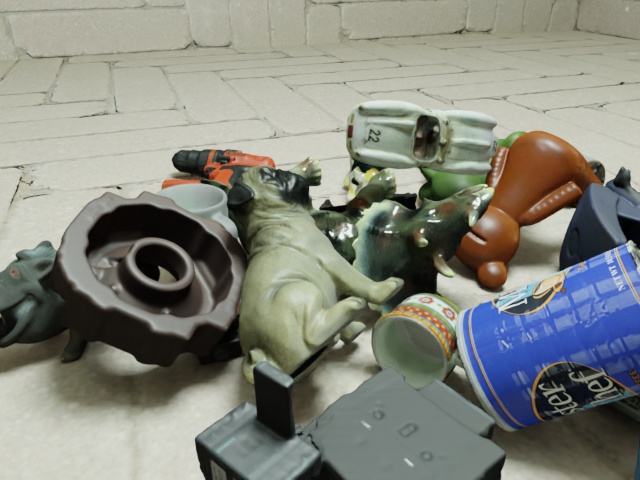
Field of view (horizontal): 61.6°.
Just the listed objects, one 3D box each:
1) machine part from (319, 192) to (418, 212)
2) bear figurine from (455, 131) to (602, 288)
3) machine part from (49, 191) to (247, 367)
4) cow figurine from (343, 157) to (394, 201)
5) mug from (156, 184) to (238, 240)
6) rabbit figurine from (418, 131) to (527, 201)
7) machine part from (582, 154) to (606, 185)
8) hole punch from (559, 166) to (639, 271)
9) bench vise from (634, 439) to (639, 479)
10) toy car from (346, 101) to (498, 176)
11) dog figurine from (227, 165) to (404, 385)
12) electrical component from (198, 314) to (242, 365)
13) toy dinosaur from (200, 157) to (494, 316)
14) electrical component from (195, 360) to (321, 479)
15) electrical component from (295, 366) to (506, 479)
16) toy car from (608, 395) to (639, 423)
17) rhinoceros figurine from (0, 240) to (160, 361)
[{"bbox_3d":[0.069,-0.035,0.735,0.139,0.084,0.039,3,51,23],"label":"machine part"},{"bbox_3d":[0.244,-0.032,0.670,0.120,0.195,0.131,35,4,37],"label":"bear figurine"},{"bbox_3d":[-0.152,0.032,0.495,0.179,0.056,0.179,24,34,-18],"label":"machine part"},{"bbox_3d":[0.079,-0.101,0.825,0.068,0.098,0.167,5,27,-5],"label":"cow figurine"},{"bbox_3d":[-0.137,0.000,0.622,0.110,0.107,0.081,18,33,24],"label":"mug"},{"bbox_3d":[0.215,-0.093,0.782,0.159,0.121,0.170,16,28,40],"label":"rabbit figurine"},{"bbox_3d":[0.374,-0.121,0.882,0.079,0.079,0.243,-11,30,-19],"label":"machine part"},{"bbox_3d":[0.311,0.007,0.590,0.092,0.142,0.116,-12,41,-13],"label":"hole punch"},{"bbox_3d":[0.187,0.161,0.279,0.224,0.128,0.240,20,50,20],"label":"bench vise"},{"bbox_3d":[0.123,-0.115,0.613,0.202,0.073,0.056,1,9,-23],"label":"toy car"},{"bbox_3d":[-0.047,0.023,0.484,0.191,0.121,0.172,46,30,15],"label":"dog figurine"},{"bbox_3d":[-0.104,0.096,0.530,0.094,0.021,0.063,-10,30,-19],"label":"electrical component"},{"bbox_3d":[-0.007,-0.007,0.636,0.405,0.131,0.192,3,29,21],"label":"toy dinosaur"},{"bbox_3d":[-0.038,0.140,0.341,0.075,0.119,0.048,24,35,34],"label":"electrical component"},{"bbox_3d":[0.059,0.154,0.382,0.134,0.058,0.115,-21,36,-34],"label":"electrical component"},{"bbox_3d":[0.303,0.089,0.456,0.162,0.102,0.109,-16,30,-31],"label":"toy car"},{"bbox_3d":[-0.248,0.053,0.519,0.190,0.112,0.073,-11,31,-36],"label":"rhinoceros figurine"}]
